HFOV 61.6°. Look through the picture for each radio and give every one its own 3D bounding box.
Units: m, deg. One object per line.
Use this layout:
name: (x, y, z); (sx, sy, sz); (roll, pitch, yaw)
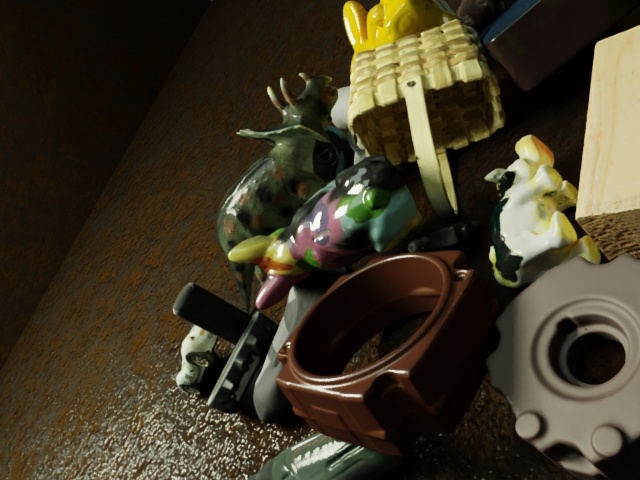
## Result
radio: (0.260, -0.252, 0.621); (0.131, 0.073, 0.230); (-40, 8, 25)

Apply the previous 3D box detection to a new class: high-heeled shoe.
high-heeled shoe: (-0.021, 0.131, 0.744); (0.249, 0.086, 0.145); (-58, -15, -50)

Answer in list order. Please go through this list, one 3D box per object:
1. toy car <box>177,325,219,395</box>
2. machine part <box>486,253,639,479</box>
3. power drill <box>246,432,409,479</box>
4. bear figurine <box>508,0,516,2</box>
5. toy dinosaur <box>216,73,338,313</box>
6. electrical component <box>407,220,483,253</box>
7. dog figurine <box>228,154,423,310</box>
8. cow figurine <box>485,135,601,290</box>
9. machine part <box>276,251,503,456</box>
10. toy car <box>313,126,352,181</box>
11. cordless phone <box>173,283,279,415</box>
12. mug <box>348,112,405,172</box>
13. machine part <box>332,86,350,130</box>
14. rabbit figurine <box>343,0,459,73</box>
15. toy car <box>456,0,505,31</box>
toy car: (-0.189, 0.179, 0.843); (0.201, 0.056, 0.073); (117, 175, -50)
machine part: (0.221, 0.094, 0.429); (0.179, 0.056, 0.179); (-34, 35, 28)
power drill: (-0.001, 0.292, 0.526); (0.232, 0.086, 0.207); (-40, 26, 18)
bear figurine: (0.302, -0.425, 0.764); (0.120, 0.132, 0.196); (132, 149, -52)
toy dinosaur: (-0.080, -0.045, 0.790); (0.404, 0.192, 0.131); (-55, 24, 19)
electrical component: (0.142, -0.004, 0.612); (0.063, 0.094, 0.021); (-18, 88, 46)
dog figurine: (-0.001, -0.002, 0.652); (0.219, 0.108, 0.191); (-32, 2, -3)
cow figurine: (0.214, -0.030, 0.555); (0.098, 0.068, 0.167); (-37, 33, 37)
machine part: (0.066, 0.101, 0.545); (0.201, 0.087, 0.201); (-8, 31, 51)
toy car: (-0.013, -0.120, 0.933); (0.103, 0.109, 0.161); (133, 146, -60)
cordless phone: (-0.137, 0.152, 0.738); (0.089, 0.184, 0.146); (11, 68, 52)
mug: (0.086, -0.138, 0.803); (0.081, 0.109, 0.107); (11, 81, 50)
machine part: (0.088, -0.228, 0.909); (0.243, 0.079, 0.079); (13, 70, 57)
rabbit figurine: (0.093, -0.286, 0.769); (0.162, 0.122, 0.173); (60, 138, 29)
toy car: (0.257, -0.397, 0.854); (0.089, 0.053, 0.202); (-18, 39, 48)
